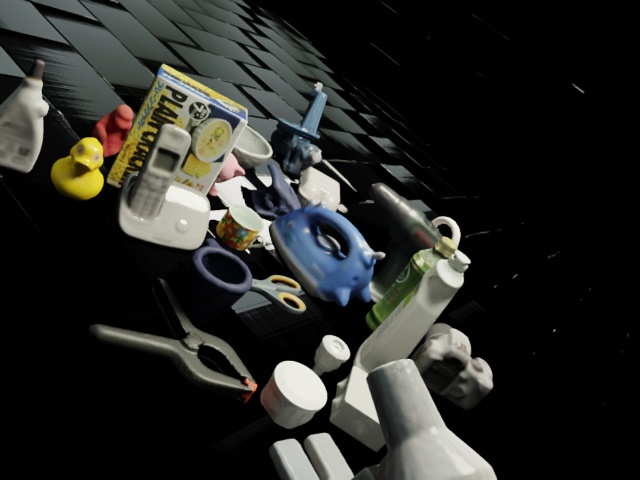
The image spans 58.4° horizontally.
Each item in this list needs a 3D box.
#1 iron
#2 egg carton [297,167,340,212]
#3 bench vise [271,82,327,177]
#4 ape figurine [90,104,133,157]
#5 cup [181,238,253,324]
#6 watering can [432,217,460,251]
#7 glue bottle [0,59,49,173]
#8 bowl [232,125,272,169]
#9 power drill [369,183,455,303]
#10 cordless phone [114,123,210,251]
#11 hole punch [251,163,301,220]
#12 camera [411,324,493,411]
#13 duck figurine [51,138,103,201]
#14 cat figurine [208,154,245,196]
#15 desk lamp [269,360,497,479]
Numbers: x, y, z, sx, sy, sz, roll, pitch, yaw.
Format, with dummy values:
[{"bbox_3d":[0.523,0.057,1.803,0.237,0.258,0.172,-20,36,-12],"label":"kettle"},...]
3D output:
[{"bbox_3d":[0.010,0.004,1.089,0.257,0.141,0.119,48,27,26],"label":"iron"},{"bbox_3d":[-0.006,-0.112,1.372,0.107,0.069,0.150,29,25,-15],"label":"egg carton"},{"bbox_3d":[-0.026,-0.281,1.473,0.122,0.219,0.207,1,41,-52],"label":"bench vise"},{"bbox_3d":[-0.368,-0.202,1.034,0.078,0.092,0.076,13,32,-41],"label":"ape figurine"},{"bbox_3d":[-0.160,0.062,0.815,0.092,0.095,0.117,15,31,-39],"label":"cup"},{"bbox_3d":[0.243,0.033,1.277,0.100,0.194,0.173,47,26,25],"label":"watering can"},{"bbox_3d":[-0.425,-0.181,0.818,0.078,0.173,0.037,20,28,-31],"label":"glue bottle"},{"bbox_3d":[-0.196,-0.211,1.298,0.168,0.074,0.167,29,24,-14],"label":"bowl"},{"bbox_3d":[0.148,0.023,1.153,0.230,0.208,0.075,32,24,-7],"label":"power drill"},{"bbox_3d":[-0.222,-0.080,0.885,0.148,0.185,0.094,15,30,-38],"label":"cordless phone"},{"bbox_3d":[-0.083,-0.097,1.216,0.101,0.091,0.108,22,27,-28],"label":"hole punch"},{"bbox_3d":[0.245,0.215,1.058,0.143,0.100,0.137,33,24,-6],"label":"camera"},{"bbox_3d":[-0.367,-0.122,0.893,0.078,0.086,0.104,24,26,-24],"label":"duck figurine"},{"bbox_3d":[-0.210,-0.148,1.110,0.127,0.117,0.067,45,26,22],"label":"cat figurine"},{"bbox_3d":[0.067,0.247,0.623,0.118,0.213,0.202,9,35,-45],"label":"desk lamp"}]
